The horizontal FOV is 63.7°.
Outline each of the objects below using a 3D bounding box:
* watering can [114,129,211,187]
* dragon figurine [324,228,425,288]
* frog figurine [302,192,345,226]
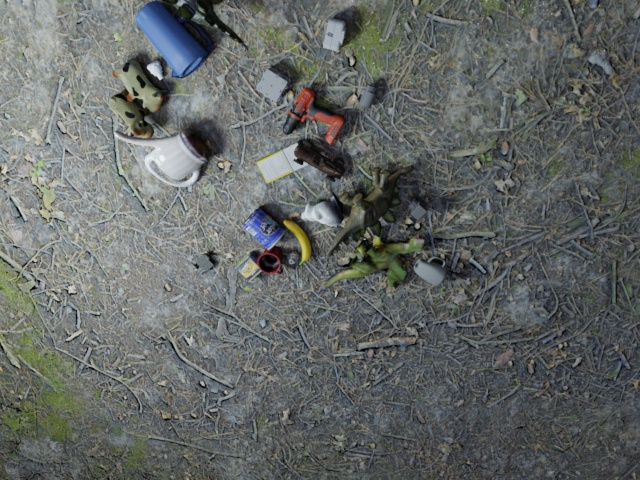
[{"bbox_3d":[-0.546,-0.321,1.863,0.223,0.106,0.342,-32,-45,13],"label":"watering can"},{"bbox_3d":[0.231,0.106,1.980,0.241,0.405,0.125,38,24,-18],"label":"dragon figurine"},{"bbox_3d":[0.006,-0.096,1.905,0.158,0.123,0.137,-23,-6,15],"label":"frog figurine"}]
